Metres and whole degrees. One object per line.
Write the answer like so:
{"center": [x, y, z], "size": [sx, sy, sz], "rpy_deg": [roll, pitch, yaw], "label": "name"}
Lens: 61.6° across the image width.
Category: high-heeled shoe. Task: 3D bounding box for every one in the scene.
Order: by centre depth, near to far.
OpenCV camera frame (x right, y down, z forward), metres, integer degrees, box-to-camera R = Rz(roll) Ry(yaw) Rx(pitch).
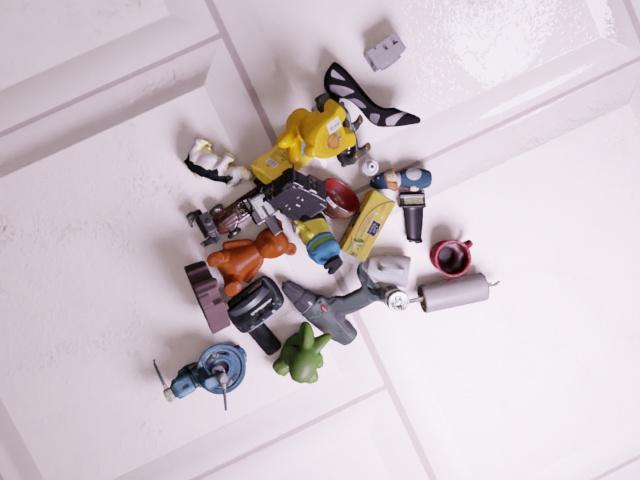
{"center": [0.130, -0.359, 1.326], "size": [0.249, 0.086, 0.145], "rpy_deg": [7, 113, 14], "label": "high-heeled shoe"}

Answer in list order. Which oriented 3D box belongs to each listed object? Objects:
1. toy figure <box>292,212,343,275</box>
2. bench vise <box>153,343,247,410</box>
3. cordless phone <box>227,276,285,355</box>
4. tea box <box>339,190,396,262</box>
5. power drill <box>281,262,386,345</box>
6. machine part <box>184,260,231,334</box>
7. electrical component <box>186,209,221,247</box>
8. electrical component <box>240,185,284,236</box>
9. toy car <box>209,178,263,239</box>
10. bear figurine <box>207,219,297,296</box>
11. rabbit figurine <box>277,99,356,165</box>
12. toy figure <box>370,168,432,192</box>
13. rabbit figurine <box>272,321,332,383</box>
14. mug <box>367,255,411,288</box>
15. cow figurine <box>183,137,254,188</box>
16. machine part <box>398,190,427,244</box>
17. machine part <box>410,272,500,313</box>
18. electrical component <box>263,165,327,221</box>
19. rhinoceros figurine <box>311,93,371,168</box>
{"center": [-0.002, -0.002, 1.327], "size": [0.089, 0.082, 0.180], "rpy_deg": [-23, 58, -24], "label": "toy figure"}
{"center": [-0.269, 0.323, 1.282], "size": [0.224, 0.241, 0.128], "rpy_deg": [-14, 90, -19], "label": "bench vise"}
{"center": [-0.136, 0.198, 1.362], "size": [0.146, 0.089, 0.184], "rpy_deg": [-37, 106, 2], "label": "cordless phone"}
{"center": [0.115, -0.036, 1.351], "size": [0.068, 0.098, 0.169], "rpy_deg": [29, 89, -6], "label": "tea box"}
{"center": [0.043, 0.144, 1.342], "size": [0.207, 0.086, 0.232], "rpy_deg": [-38, 100, 16], "label": "power drill"}
{"center": [-0.270, 0.134, 1.293], "size": [0.056, 0.179, 0.179], "rpy_deg": [-23, 95, -16], "label": "machine part"}
{"center": [-0.290, -0.029, 1.337], "size": [0.045, 0.078, 0.102], "rpy_deg": [-29, 94, -21], "label": "electrical component"}
{"center": [-0.133, -0.069, 1.309], "size": [0.075, 0.048, 0.119], "rpy_deg": [-37, 104, -8], "label": "electrical component"}
{"center": [-0.182, -0.087, 1.350], "size": [0.202, 0.053, 0.089], "rpy_deg": [-35, 92, 0], "label": "toy car"}
{"center": [-0.161, 0.037, 1.322], "size": [0.196, 0.132, 0.120], "rpy_deg": [-26, 99, 3], "label": "bear figurine"}
{"center": [-0.023, -0.250, 1.264], "size": [0.162, 0.173, 0.121], "rpy_deg": [-45, 138, -4], "label": "rabbit figurine"}
{"center": [0.206, -0.155, 1.371], "size": [0.154, 0.064, 0.057], "rpy_deg": [-3, 122, -7], "label": "toy figure"}
{"center": [-0.032, 0.289, 1.321], "size": [0.121, 0.170, 0.159], "rpy_deg": [28, 92, -6], "label": "rabbit figurine"}
{"center": [0.172, 0.076, 1.362], "size": [0.107, 0.109, 0.080], "rpy_deg": [8, 97, 8], "label": "mug"}
{"center": [-0.251, -0.175, 1.330], "size": [0.167, 0.068, 0.098], "rpy_deg": [33, 97, -1], "label": "cow figurine"}
{"center": [0.242, -0.058, 1.390], "size": [0.084, 0.039, 0.138], "rpy_deg": [-6, 92, -12], "label": "machine part"}
{"center": [0.344, 0.136, 1.388], "size": [0.243, 0.079, 0.079], "rpy_deg": [-12, 94, -4], "label": "machine part"}
{"center": [-0.050, -0.104, 1.261], "size": [0.134, 0.115, 0.058], "rpy_deg": [26, 51, -33], "label": "electrical component"}
{"center": [0.049, -0.275, 1.334], "size": [0.073, 0.112, 0.190], "rpy_deg": [-41, 114, -37], "label": "rhinoceros figurine"}
